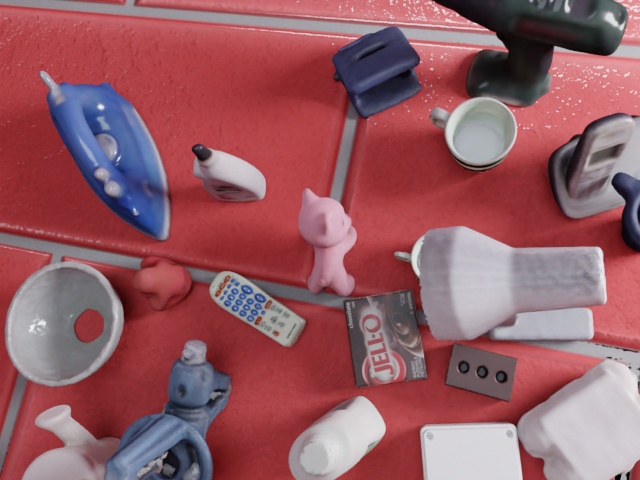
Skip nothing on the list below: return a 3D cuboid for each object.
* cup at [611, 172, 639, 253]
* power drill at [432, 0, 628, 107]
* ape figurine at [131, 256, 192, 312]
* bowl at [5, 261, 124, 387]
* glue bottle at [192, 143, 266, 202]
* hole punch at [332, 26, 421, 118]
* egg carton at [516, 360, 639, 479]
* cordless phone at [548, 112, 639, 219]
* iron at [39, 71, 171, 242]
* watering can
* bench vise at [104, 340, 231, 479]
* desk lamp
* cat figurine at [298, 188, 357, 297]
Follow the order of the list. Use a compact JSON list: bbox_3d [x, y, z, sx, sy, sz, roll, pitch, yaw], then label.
[{"bbox_3d":[0.382,-0.026,0.673,0.092,0.095,0.117,-45,74,-1],"label":"cup"},{"bbox_3d":[0.230,-0.244,0.689,0.229,0.208,0.076,12,81,13],"label":"power drill"},{"bbox_3d":[-0.220,0.056,0.770,0.076,0.092,0.078,0,78,11],"label":"ape figurine"},{"bbox_3d":[-0.336,0.116,0.788,0.167,0.075,0.167,-2,78,10],"label":"bowl"},{"bbox_3d":[-0.128,-0.089,0.742,0.078,0.173,0.037,-4,77,10],"label":"glue bottle"},{"bbox_3d":[0.073,-0.238,0.779,0.108,0.091,0.101,-25,74,5],"label":"hole punch"},{"bbox_3d":[0.307,0.213,0.649,0.150,0.069,0.107,-36,74,1],"label":"egg carton"},{"bbox_3d":[0.344,-0.101,0.649,0.147,0.185,0.094,-23,75,5],"label":"cordless phone"},{"bbox_3d":[-0.300,-0.118,0.797,0.118,0.141,0.258,-34,74,2],"label":"iron"},{"bbox_3d":[-0.306,0.291,0.682,0.101,0.194,0.172,-33,74,3],"label":"watering can"},{"bbox_3d":[-0.189,0.223,0.662,0.121,0.220,0.207,-8,77,9],"label":"bench vise"},{"bbox_3d":[0.212,0.052,0.626,0.203,0.214,0.118,-2,78,10],"label":"desk lamp"},{"bbox_3d":[0.007,0.003,0.725,0.067,0.118,0.128,-2,78,11],"label":"cat figurine"}]
